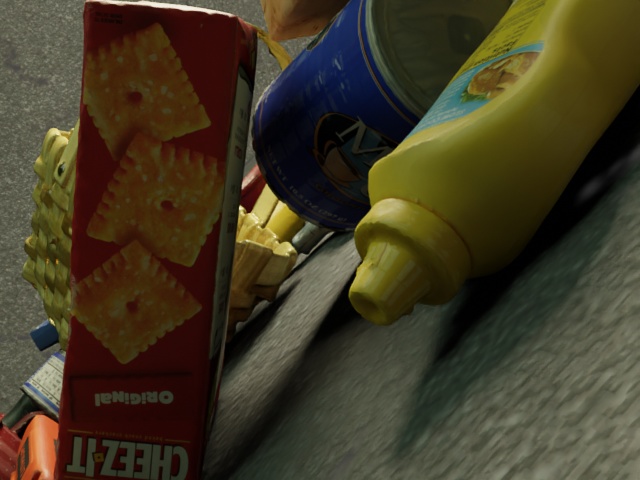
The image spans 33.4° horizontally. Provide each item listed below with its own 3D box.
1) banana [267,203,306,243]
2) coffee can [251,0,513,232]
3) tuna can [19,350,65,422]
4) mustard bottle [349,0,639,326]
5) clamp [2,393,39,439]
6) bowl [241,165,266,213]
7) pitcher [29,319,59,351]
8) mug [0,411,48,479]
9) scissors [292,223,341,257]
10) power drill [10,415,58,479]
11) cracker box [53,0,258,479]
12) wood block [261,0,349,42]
[{"bbox_3d":[-0.054,0.017,0.834,0.197,0.037,0.070,-50,-16,-46],"label":"banana"},{"bbox_3d":[0.038,-0.073,0.548,0.102,0.103,0.141,-51,9,-30],"label":"coffee can"},{"bbox_3d":[-0.138,0.106,0.644,0.033,0.086,0.086,-48,8,-18],"label":"tuna can"},{"bbox_3d":[0.070,-0.043,0.393,0.191,0.058,0.096,-50,12,-27],"label":"mustard bottle"},{"bbox_3d":[-0.207,0.156,0.775,0.209,0.036,0.164,-32,-43,-26],"label":"clamp"},{"bbox_3d":[-0.026,-0.061,0.990,0.162,0.055,0.162,-45,8,8],"label":"bowl"},{"bbox_3d":[-0.167,0.038,0.985,0.243,0.144,0.149,-25,50,62],"label":"pitcher"},{"bbox_3d":[-0.195,0.162,0.674,0.093,0.081,0.117,-36,14,52],"label":"mug"},{"bbox_3d":[-0.005,0.001,0.722,0.202,0.016,0.096,-50,11,17],"label":"scissors"},{"bbox_3d":[-0.188,0.184,0.555,0.187,0.057,0.185,-49,21,-4],"label":"power drill"},{"bbox_3d":[-0.077,-0.003,0.518,0.164,0.072,0.214,-97,14,-80],"label":"cracker box"},{"bbox_3d":[0.024,-0.180,0.538,0.090,0.091,0.206,-14,-4,-13],"label":"wood block"}]
